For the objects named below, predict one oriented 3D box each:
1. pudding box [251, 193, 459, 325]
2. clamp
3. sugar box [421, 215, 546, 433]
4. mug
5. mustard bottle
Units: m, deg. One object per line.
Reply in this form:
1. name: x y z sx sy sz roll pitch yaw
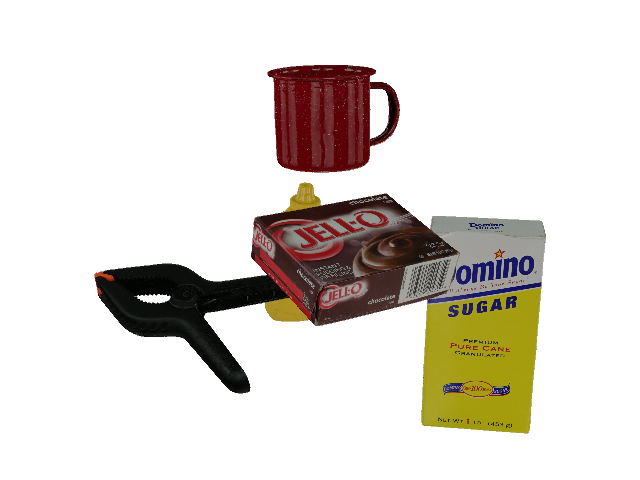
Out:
1. pudding box: 0.022 0.010 0.723 0.113 0.039 0.090 -10 35 -31
2. clamp: -0.126 0.071 1.019 0.210 0.036 0.164 9 38 13
3. sugar box: 0.133 0.070 0.883 0.093 0.176 0.048 2 21 7
4. mug: 0.013 -0.107 0.923 0.117 0.081 0.093 -7 16 -20
5. mustard bottle: -0.024 0.014 1.441 0.096 0.192 0.058 -5 26 -18
